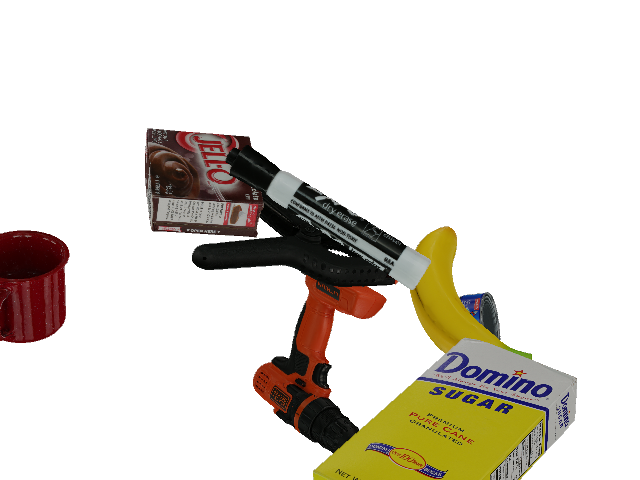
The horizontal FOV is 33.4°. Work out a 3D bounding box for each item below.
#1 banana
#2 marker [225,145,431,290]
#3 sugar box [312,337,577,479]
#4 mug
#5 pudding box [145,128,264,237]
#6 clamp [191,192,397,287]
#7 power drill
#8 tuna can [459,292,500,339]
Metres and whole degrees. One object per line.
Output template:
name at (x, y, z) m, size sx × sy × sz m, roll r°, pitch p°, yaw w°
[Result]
banana at (0.108, 0.047, 0.894) m, size 0.069 × 0.037 × 0.198 m, roll 8°, pitch 32°, yaw -20°
marker at (0.002, -0.014, 0.561) m, size 0.121 × 0.020 × 0.020 m, roll 32°, pitch 3°, yaw 5°
sugar box at (0.086, 0.133, 0.701) m, size 0.093 × 0.048 × 0.175 m, roll 19°, pitch 41°, yaw 35°
mug at (-0.299, 0.054, 1.055) m, size 0.093 × 0.081 × 0.117 m, roll 9°, pitch 32°, yaw 5°
pudding box at (-0.099, -0.049, 0.885) m, size 0.090 × 0.039 × 0.113 m, roll 3°, pitch 36°, yaw -13°
clamp at (-0.021, 0.007, 1.075) m, size 0.210 × 0.036 × 0.164 m, roll 20°, pitch 34°, yaw 6°
power drill at (0.007, 0.136, 1.241) m, size 0.057 × 0.188 × 0.185 m, roll 15°, pitch 11°, yaw -44°
tuna can at (0.189, 0.106, 1.279) m, size 0.034 × 0.086 × 0.086 m, roll -7°, pitch -3°, yaw 21°
